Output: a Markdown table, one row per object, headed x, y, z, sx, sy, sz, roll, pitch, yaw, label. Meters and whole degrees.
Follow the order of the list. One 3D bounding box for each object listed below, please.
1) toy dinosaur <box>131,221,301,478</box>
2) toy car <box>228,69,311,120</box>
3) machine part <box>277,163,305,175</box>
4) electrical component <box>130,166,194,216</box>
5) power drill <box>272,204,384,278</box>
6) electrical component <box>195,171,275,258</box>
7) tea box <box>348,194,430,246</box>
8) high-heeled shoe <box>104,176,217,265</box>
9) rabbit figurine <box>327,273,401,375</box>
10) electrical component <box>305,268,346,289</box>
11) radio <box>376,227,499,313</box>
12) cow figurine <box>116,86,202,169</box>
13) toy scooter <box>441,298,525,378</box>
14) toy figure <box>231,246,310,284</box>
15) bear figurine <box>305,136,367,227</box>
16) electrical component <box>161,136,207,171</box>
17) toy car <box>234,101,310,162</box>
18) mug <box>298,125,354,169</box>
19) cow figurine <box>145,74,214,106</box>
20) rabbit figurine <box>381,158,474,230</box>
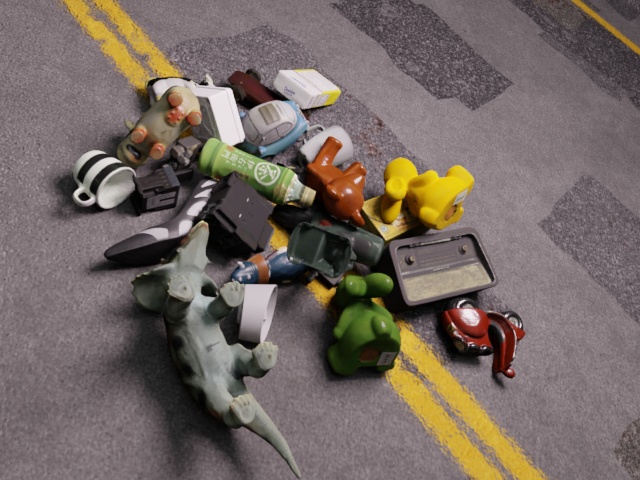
| x | y | z | sx | sy | sz | roll | pitch | yaw | label |
| --- | --- | --- | --- | --- | --- | --- | --- | --- | --- |
| -0.166 | 0.168 | 0.805 | 0.131 | 0.192 | 0.404 | -16 | 81 | -35 | toy dinosaur |
| -0.114 | -0.304 | 1.198 | 0.202 | 0.053 | 0.089 | 33 | 58 | -2 | toy car |
| -0.106 | -0.135 | 1.081 | 0.139 | 0.039 | 0.084 | -8 | 19 | -17 | machine part |
| -0.282 | -0.093 | 0.979 | 0.119 | 0.074 | 0.048 | -16 | 66 | -33 | electrical component |
| -0.002 | -0.003 | 0.963 | 0.232 | 0.086 | 0.207 | 22 | 7 | 5 | power drill |
| -0.142 | -0.038 | 0.960 | 0.134 | 0.058 | 0.115 | 46 | 45 | -30 | electrical component |
| 0.157 | -0.046 | 1.115 | 0.169 | 0.068 | 0.098 | -21 | 67 | -30 | tea box |
| -0.266 | -0.045 | 0.946 | 0.249 | 0.086 | 0.145 | -11 | 63 | -35 | high-heeled shoe |
| 0.064 | 0.124 | 0.929 | 0.121 | 0.158 | 0.170 | -6 | 44 | -13 | rabbit figurine |
| 0.015 | 0.061 | 1.018 | 0.063 | 0.021 | 0.094 | 42 | 53 | 9 | electrical component |
| 0.226 | 0.055 | 1.055 | 0.229 | 0.073 | 0.131 | -9 | 74 | -27 | radio |
| -0.302 | -0.206 | 0.988 | 0.085 | 0.195 | 0.127 | 42 | 19 | -28 | cow figurine |
| 0.314 | 0.188 | 1.014 | 0.184 | 0.075 | 0.135 | 14 | 55 | -17 | toy scooter |
| -0.091 | 0.053 | 0.959 | 0.154 | 0.058 | 0.064 | -13 | 76 | -29 | toy figure |
| 0.044 | -0.112 | 1.036 | 0.120 | 0.196 | 0.132 | 42 | 88 | -23 | bear figurine |
| -0.252 | -0.163 | 1.026 | 0.045 | 0.078 | 0.102 | 34 | 22 | 4 | electrical component |
| -0.103 | -0.230 | 1.097 | 0.162 | 0.103 | 0.109 | -27 | 79 | -4 | toy car |
| 0.000 | -0.197 | 1.153 | 0.107 | 0.080 | 0.109 | -32 | 77 | -25 | mug |
| -0.277 | -0.308 | 1.134 | 0.167 | 0.068 | 0.098 | -12 | 57 | -28 | cow figurine |
| 0.188 | -0.093 | 1.064 | 0.162 | 0.121 | 0.173 | -32 | 60 | -24 | rabbit figurine |
